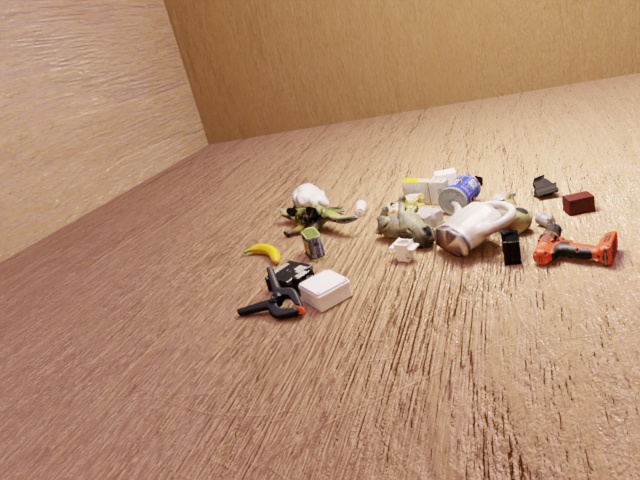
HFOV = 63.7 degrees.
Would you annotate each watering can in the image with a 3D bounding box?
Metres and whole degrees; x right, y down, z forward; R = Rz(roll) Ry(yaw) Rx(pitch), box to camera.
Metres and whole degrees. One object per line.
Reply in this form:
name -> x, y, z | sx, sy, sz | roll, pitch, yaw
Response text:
watering can -> 0.434, -0.048, 1.547 | 0.226, 0.103, 0.348 | -35, 14, -12

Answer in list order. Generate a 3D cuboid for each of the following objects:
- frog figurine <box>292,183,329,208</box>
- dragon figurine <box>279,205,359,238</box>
frog figurine -> -0.037, -0.176, 2.136 | 0.138, 0.122, 0.159 | -3, 3, -28
dragon figurine -> 0.006, -0.098, 1.955 | 0.410, 0.121, 0.246 | 0, 18, 29
